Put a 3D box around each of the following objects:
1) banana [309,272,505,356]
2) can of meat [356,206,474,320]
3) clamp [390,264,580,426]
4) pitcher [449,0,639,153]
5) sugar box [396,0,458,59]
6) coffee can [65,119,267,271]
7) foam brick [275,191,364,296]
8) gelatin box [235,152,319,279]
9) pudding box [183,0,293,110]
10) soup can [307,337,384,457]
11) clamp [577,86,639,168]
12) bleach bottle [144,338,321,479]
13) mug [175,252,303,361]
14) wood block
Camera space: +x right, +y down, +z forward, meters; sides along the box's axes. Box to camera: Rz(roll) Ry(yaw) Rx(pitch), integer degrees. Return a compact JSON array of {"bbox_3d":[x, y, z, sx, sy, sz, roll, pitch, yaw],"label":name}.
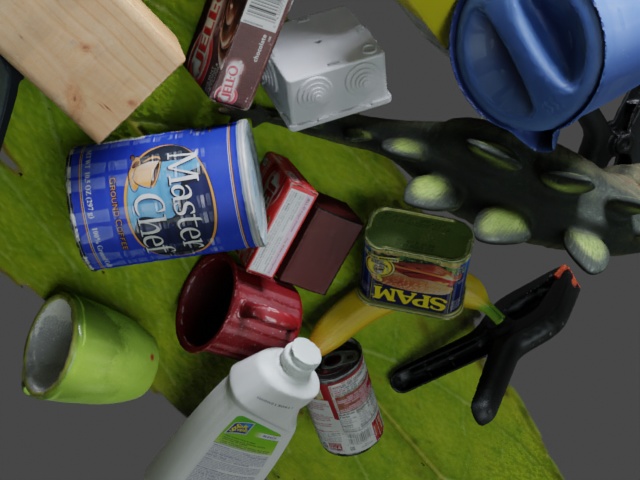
[{"bbox_3d":[0.077,0.062,1.021,0.197,0.069,0.037,-10,151,-9],"label":"banana"},{"bbox_3d":[0.087,0.020,0.971,0.102,0.057,0.084,11,141,7],"label":"can of meat"},{"bbox_3d":[0.172,0.098,1.057,0.209,0.165,0.036,-41,111,-24],"label":"clamp"},{"bbox_3d":[0.223,-0.185,0.865,0.242,0.145,0.149,-25,156,-45],"label":"pitcher"},{"bbox_3d":[0.106,-0.208,0.843,0.093,0.048,0.176,-50,159,8],"label":"sugar box"},{"bbox_3d":[-0.119,-0.035,0.849,0.140,0.103,0.103,-8,120,2],"label":"coffee can"},{"bbox_3d":[-0.006,0.001,0.962,0.051,0.053,0.078,21,107,-29],"label":"foam brick"},{"bbox_3d":[-0.044,-0.022,0.923,0.030,0.073,0.089,19,108,-27],"label":"gelatin box"},{"bbox_3d":[-0.064,-0.168,0.830,0.039,0.090,0.113,16,109,-29],"label":"pudding box"},{"bbox_3d":[0.020,0.153,1.042,0.068,0.068,0.102,-23,123,-9],"label":"soup can"},{"bbox_3d":[0.273,-0.101,1.024,0.120,0.039,0.171,-7,118,-18],"label":"clamp"},{"bbox_3d":[-0.067,0.173,0.966,0.102,0.068,0.251,16,132,-27],"label":"bleach bottle"},{"bbox_3d":[-0.063,0.065,0.941,0.081,0.117,0.093,22,76,-34],"label":"mug"},{"bbox_3d":[-0.201,-0.179,0.753,0.090,0.091,0.206,-43,115,7],"label":"wood block"}]
